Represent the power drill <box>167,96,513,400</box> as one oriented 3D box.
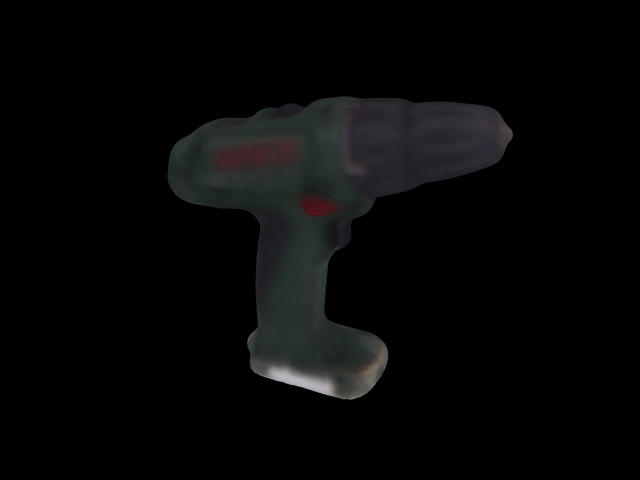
[{"bbox_3d":[0.004,0.001,0.400,0.229,0.208,0.076,10,28,20],"label":"power drill"}]
